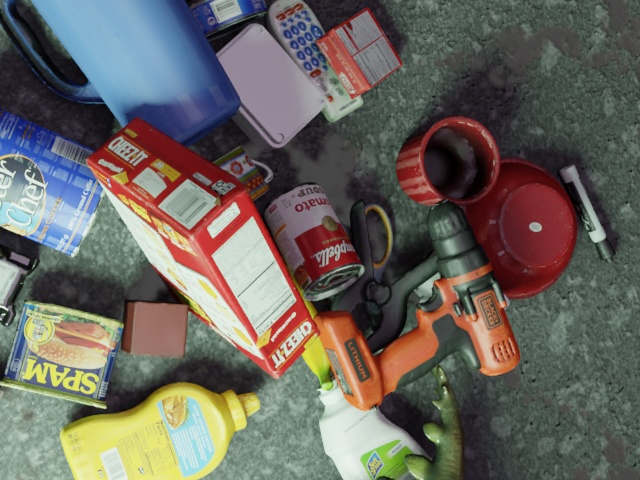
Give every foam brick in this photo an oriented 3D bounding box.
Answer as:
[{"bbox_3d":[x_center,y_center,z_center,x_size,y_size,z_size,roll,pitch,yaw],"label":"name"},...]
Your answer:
[{"bbox_3d":[-0.161,0.085,1.032,0.053,0.078,0.051,6,86,-18],"label":"foam brick"}]

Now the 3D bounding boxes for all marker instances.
[{"bbox_3d":[0.309,-0.029,1.228,0.020,0.020,0.121,-28,96,-18],"label":"marker"}]

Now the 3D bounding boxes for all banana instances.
[{"bbox_3d":[-0.033,0.059,1.083,0.037,0.069,0.198,-31,90,-4],"label":"banana"}]

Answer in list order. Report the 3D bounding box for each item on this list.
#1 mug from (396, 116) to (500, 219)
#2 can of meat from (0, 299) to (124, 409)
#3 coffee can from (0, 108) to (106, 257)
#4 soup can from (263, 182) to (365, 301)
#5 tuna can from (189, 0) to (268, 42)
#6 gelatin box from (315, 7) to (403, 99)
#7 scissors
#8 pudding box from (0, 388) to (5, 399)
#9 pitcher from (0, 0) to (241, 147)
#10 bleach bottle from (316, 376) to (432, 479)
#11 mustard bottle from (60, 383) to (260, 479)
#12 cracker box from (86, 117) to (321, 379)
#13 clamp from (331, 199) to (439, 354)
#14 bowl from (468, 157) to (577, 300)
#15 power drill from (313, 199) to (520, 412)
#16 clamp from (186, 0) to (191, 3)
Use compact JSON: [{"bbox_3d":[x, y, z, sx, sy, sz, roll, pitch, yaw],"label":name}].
[{"bbox_3d":[0.134,-0.068,1.139,0.093,0.082,0.117,-12,91,-19],"label":"mug"},{"bbox_3d":[-0.244,0.108,1.015,0.102,0.058,0.084,16,80,-17],"label":"can of meat"},{"bbox_3d":[-0.274,-0.057,0.989,0.140,0.103,0.103,24,80,-16],"label":"coffee can"},{"bbox_3d":[-0.007,0.001,1.077,0.068,0.068,0.102,-20,69,-19],"label":"soup can"},{"bbox_3d":[-0.096,-0.226,1.068,0.086,0.086,0.034,-26,97,-18],"label":"tuna can"},{"bbox_3d":[0.042,-0.196,1.122,0.073,0.030,0.089,56,39,-8],"label":"gelatin box"},{"bbox_3d":[0.039,0.060,1.134,0.096,0.016,0.202,3,85,-17],"label":"scissors"},{"bbox_3d":[-0.363,0.147,0.981,0.113,0.039,0.090,36,77,-13],"label":"pudding box"},{"bbox_3d":[-0.189,-0.195,1.011,0.144,0.149,0.243,-35,96,-29],"label":"pitcher"},{"bbox_3d":[0.082,0.247,1.114,0.102,0.068,0.251,-35,94,-28],"label":"bleach bottle"},{"bbox_3d":[-0.148,0.193,1.040,0.191,0.058,0.096,-21,94,-18],"label":"mustard bottle"},{"bbox_3d":[-0.101,0.008,0.963,0.072,0.164,0.213,-44,139,-17],"label":"cracker box"},{"bbox_3d":[0.071,0.053,1.105,0.120,0.039,0.171,15,89,10],"label":"clamp"},{"bbox_3d":[0.226,-0.015,1.181,0.162,0.055,0.162,1,87,-18],"label":"bowl"},{"bbox_3d":[0.092,0.072,1.051,0.187,0.057,0.184,-22,92,-13],"label":"power drill"},{"bbox_3d":[-0.087,-0.329,1.102,0.209,0.036,0.164,-15,91,-20],"label":"clamp"}]
